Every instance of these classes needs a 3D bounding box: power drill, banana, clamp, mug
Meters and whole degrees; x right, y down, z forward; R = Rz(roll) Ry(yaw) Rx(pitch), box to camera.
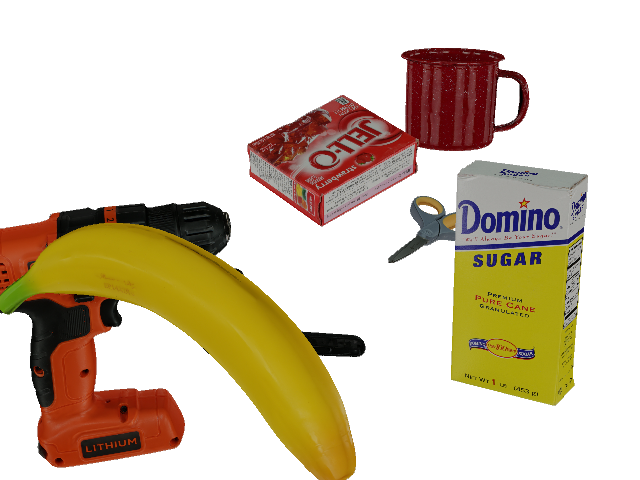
[{"bbox_3d":[-0.146,0.064,0.755,0.184,0.188,0.057,-8,26,-4],"label":"power drill"},{"bbox_3d":[-0.060,0.038,0.494,0.198,0.070,0.037,24,13,22],"label":"banana"},{"bbox_3d":[-0.075,0.125,1.244,0.210,0.036,0.164,13,21,29],"label":"clamp"},{"bbox_3d":[0.131,-0.128,0.972,0.117,0.081,0.093,4,18,11],"label":"mug"}]

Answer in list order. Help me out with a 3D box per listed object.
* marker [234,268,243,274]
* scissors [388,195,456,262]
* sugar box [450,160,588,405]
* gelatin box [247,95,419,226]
[{"bbox_3d":[-0.077,0.053,0.963,0.020,0.020,0.121,0,19,-5],"label":"marker"},{"bbox_3d":[0.111,-0.015,1.230,0.096,0.016,0.201,37,32,32],"label":"scissors"},{"bbox_3d":[0.151,0.032,0.823,0.093,0.176,0.048,10,24,31],"label":"sugar box"},{"bbox_3d":[0.009,-0.055,0.699,0.089,0.030,0.073,-31,49,-29],"label":"gelatin box"}]
